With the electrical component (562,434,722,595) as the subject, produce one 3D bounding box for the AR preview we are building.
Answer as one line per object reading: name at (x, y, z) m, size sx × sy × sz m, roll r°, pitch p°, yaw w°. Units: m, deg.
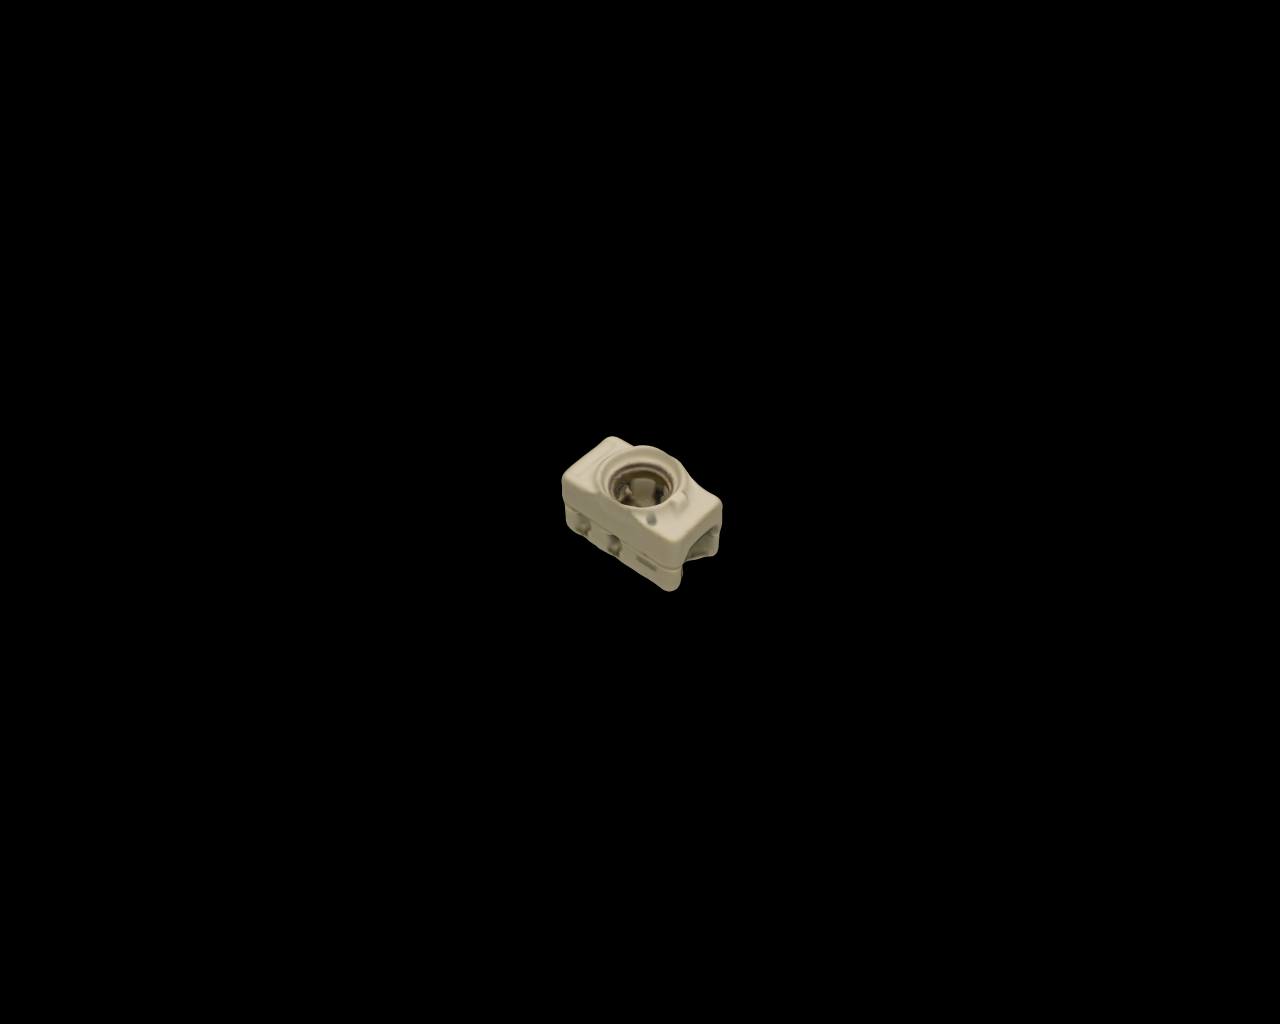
electrical component at (0.001, -0.003, 0.650) m, size 0.089 × 0.055 × 0.050 m, roll 32°, pitch 55°, yaw 27°
